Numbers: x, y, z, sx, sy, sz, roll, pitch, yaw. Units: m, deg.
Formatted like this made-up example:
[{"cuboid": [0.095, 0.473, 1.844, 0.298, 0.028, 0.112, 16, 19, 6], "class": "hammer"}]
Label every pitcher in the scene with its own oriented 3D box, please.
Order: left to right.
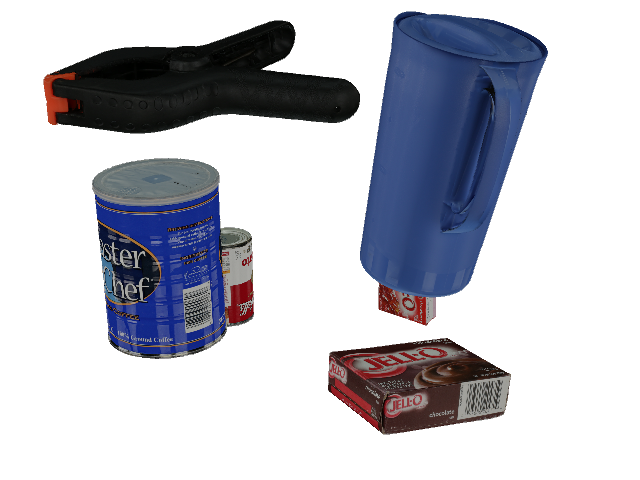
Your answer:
[{"cuboid": [0.111, -0.070, 0.947, 0.145, 0.243, 0.149, 22, 29, 22], "class": "pitcher"}]

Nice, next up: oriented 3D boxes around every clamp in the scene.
[{"cuboid": [-0.072, -0.096, 0.620, 0.171, 0.039, 0.120, -3, 25, -12], "class": "clamp"}]

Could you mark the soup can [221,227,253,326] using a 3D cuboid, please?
[{"cuboid": [-0.114, 0.042, 1.265, 0.068, 0.102, 0.068, 0, 20, 0], "class": "soup can"}]

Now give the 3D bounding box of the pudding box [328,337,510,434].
[{"cuboid": [0.074, 0.110, 0.821, 0.113, 0.039, 0.090, -2, 15, -27], "class": "pudding box"}]

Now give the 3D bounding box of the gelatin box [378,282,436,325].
[{"cuboid": [0.109, 0.056, 1.355, 0.073, 0.089, 0.030, 17, 33, 34], "class": "gelatin box"}]

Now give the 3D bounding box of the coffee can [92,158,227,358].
[{"cuboid": [-0.132, 0.013, 0.890, 0.103, 0.140, 0.103, -1, 22, 0], "class": "coffee can"}]
